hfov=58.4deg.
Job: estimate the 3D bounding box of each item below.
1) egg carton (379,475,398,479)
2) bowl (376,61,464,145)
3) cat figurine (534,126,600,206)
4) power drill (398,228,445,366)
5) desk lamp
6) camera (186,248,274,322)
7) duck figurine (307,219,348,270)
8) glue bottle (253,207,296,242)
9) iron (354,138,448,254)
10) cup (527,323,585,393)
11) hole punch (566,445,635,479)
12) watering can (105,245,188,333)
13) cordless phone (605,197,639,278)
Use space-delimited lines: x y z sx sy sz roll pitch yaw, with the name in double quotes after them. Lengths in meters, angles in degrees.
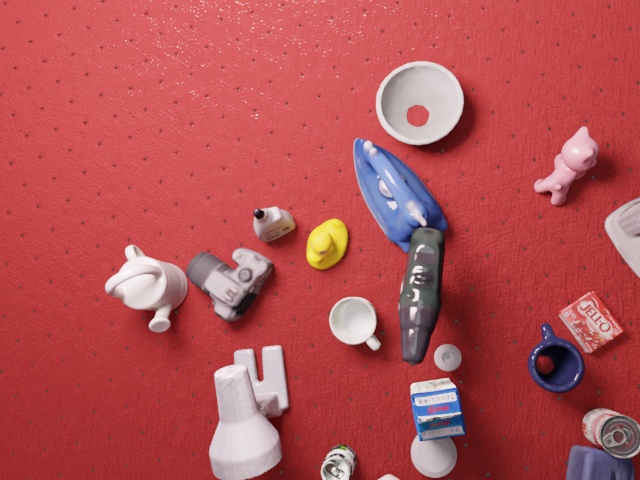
0.130 0.502 1.014 0.107 0.069 0.150 -36 78 1 "egg carton"
0.194 -0.258 1.123 0.167 0.075 0.167 -1 81 8 "bowl"
0.459 -0.136 1.046 0.067 0.118 0.128 35 87 12 "cat figurine"
0.176 0.100 1.001 0.075 0.208 0.230 6 82 9 "power drill"
-0.127 0.295 1.008 0.118 0.213 0.203 -9 80 7 "desk lamp"
-0.184 0.068 1.110 0.136 0.101 0.143 33 87 12 "camera"
0.010 0.004 1.101 0.077 0.086 0.104 32 86 12 "duck figurine"
-0.097 -0.036 1.078 0.078 0.173 0.037 -25 78 4 "glue bottle"
0.131 -0.108 1.074 0.118 0.141 0.258 -34 78 2 "iron"
0.403 0.206 1.011 0.091 0.095 0.118 -13 79 6 "cup"
0.480 0.409 0.970 0.101 0.091 0.109 9 82 9 "hole punch"
-0.325 0.088 1.079 0.172 0.194 0.101 40 88 12 "watering can"
0.580 -0.011 0.975 0.094 0.185 0.147 -33 78 2 "cordless phone"
